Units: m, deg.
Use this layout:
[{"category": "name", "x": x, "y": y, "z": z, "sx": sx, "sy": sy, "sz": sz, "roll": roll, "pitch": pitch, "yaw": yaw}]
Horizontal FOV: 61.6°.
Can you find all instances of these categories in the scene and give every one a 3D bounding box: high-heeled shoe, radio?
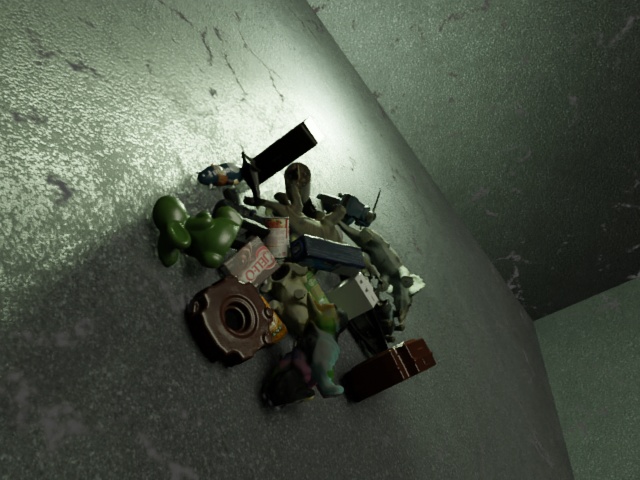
[{"category": "high-heeled shoe", "x": 0.128, "y": 0.233, "z": 1.485, "sx": 0.145, "sy": 0.086, "sz": 0.248, "roll": 56, "pitch": -5, "yaw": 44}, {"category": "radio", "x": -0.104, "y": -0.236, "z": 1.449, "sx": 0.073, "sy": 0.230, "sz": 0.131, "roll": 55, "pitch": 23, "yaw": -13}]

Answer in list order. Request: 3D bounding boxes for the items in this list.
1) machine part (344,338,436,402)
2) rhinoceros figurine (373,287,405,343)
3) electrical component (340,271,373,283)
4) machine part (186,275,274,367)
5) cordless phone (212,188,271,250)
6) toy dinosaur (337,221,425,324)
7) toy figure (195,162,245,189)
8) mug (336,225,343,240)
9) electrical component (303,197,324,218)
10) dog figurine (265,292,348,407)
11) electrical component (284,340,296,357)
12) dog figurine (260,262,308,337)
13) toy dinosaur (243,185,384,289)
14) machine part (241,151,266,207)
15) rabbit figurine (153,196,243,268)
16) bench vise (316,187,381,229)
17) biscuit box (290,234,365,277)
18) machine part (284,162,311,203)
[{"category": "machine part", "x": 0.179, "y": 0.329, "z": 1.377, "sx": 0.201, "sy": 0.201, "sz": 0.087, "roll": 4, "pitch": 55, "yaw": -60}, {"category": "rhinoceros figurine", "x": 0.183, "y": 0.219, "z": 1.592, "sx": 0.073, "sy": 0.112, "sz": 0.190, "roll": -43, "pitch": 130, "yaw": -27}, {"category": "electrical component", "x": 0.105, "y": 0.091, "z": 1.670, "sx": 0.115, "sy": 0.058, "sz": 0.134, "roll": 15, "pitch": 50, "yaw": -53}, {"category": "machine part", "x": -0.172, "y": 0.157, "z": 1.058, "sx": 0.179, "sy": 0.056, "sz": 0.179, "roll": 25, "pitch": 50, "yaw": -34}, {"category": "cordless phone", "x": -0.209, "y": -0.070, "z": 1.275, "sx": 0.146, "sy": 0.089, "sz": 0.184, "roll": 23, "pitch": 32, "yaw": -50}, {"category": "toy dinosaur", "x": 0.190, "y": 0.061, "z": 1.669, "sx": 0.405, "sy": 0.131, "sz": 0.192, "roll": 56, "pitch": 12, "yaw": 3}, {"category": "toy figure", "x": -0.243, "y": -0.162, "z": 1.318, "sx": 0.064, "sy": 0.057, "sz": 0.154, "roll": 19, "pitch": 16, "yaw": 21}, {"category": "mug", "x": 0.003, "y": -0.011, "z": 1.571, "sx": 0.107, "sy": 0.081, "sz": 0.109, "roll": -36, "pitch": 99, "yaw": -54}, {"category": "electrical component", "x": -0.027, "y": -0.105, "z": 1.657, "sx": 0.074, "sy": 0.048, "sz": 0.119, "roll": 18, "pitch": 48, "yaw": -56}, {"category": "dog figurine", "x": -0.027, "y": 0.224, "z": 1.121, "sx": 0.108, "sy": 0.192, "sz": 0.219, "roll": 80, "pitch": 0, "yaw": -68}, {"category": "electrical component", "x": -0.041, "y": 0.271, "z": 1.222, "sx": 0.102, "sy": 0.045, "sz": 0.078, "roll": 14, "pitch": 49, "yaw": -56}, {"category": "dog figurine", "x": -0.047, "y": 0.159, "z": 1.297, "sx": 0.172, "sy": 0.121, "sz": 0.190, "roll": -88, "pitch": 153, "yaw": -45}, {"category": "toy dinosaur", "x": -0.003, "y": -0.004, "z": 1.463, "sx": 0.471, "sy": 0.105, "sz": 0.198, "roll": 23, "pitch": 62, "yaw": -23}, {"category": "machine part", "x": -0.169, "y": -0.150, "z": 1.356, "sx": 0.084, "sy": 0.039, "sz": 0.139, "roll": 56, "pitch": 19, "yaw": -73}, {"category": "rabbit figurine", "x": -0.268, "y": -0.013, "z": 1.082, "sx": 0.170, "sy": 0.121, "sz": 0.159, "roll": 33, "pitch": 39, "yaw": -12}, {"category": "bench vise", "x": 0.107, "y": -0.087, "z": 1.727, "sx": 0.240, "sy": 0.224, "sz": 0.129, "roll": 35, "pitch": 66, "yaw": -56}, {"category": "biscuit box", "x": 0.020, "y": 0.040, "z": 1.355, "sx": 0.202, "sy": 0.059, "sz": 0.063, "roll": 15, "pitch": 53, "yaw": -39}, {"category": "machine part", "x": -0.063, "y": -0.158, "z": 1.527, "sx": 0.243, "sy": 0.079, "sz": 0.079, "roll": 102, "pitch": -37, "yaw": -77}]
